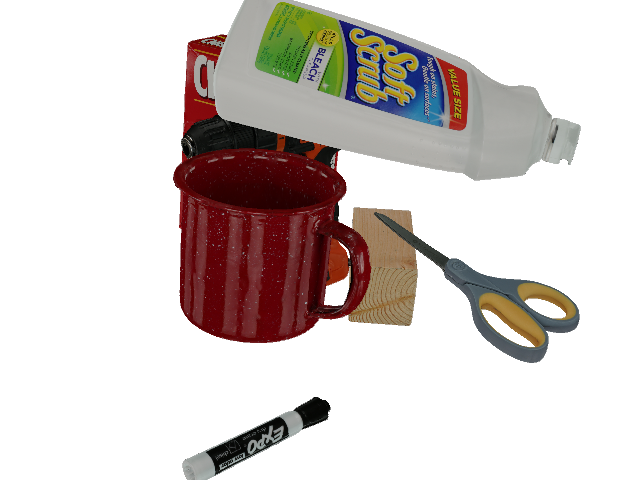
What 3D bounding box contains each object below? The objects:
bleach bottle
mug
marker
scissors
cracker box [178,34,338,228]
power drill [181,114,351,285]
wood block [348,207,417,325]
[{"bbox_3d":[0.057,-0.104,0.753,0.251,0.102,0.068,15,-29,9],"label":"bleach bottle"},{"bbox_3d":[-0.025,0.006,0.581,0.117,0.081,0.093,17,27,25],"label":"mug"},{"bbox_3d":[-0.042,0.140,0.756,0.120,0.020,0.020,-21,12,-33],"label":"marker"},{"bbox_3d":[0.131,0.026,0.871,0.096,0.016,0.202,-10,40,-25],"label":"scissors"},{"bbox_3d":[-0.067,-0.097,1.141,0.164,0.214,0.072,18,26,27],"label":"cracker box"},{"bbox_3d":[-0.036,-0.038,0.948,0.184,0.188,0.057,-17,33,-30],"label":"power drill"},{"bbox_3d":[0.089,0.034,1.555,0.091,0.090,0.206,4,25,0],"label":"wood block"}]
